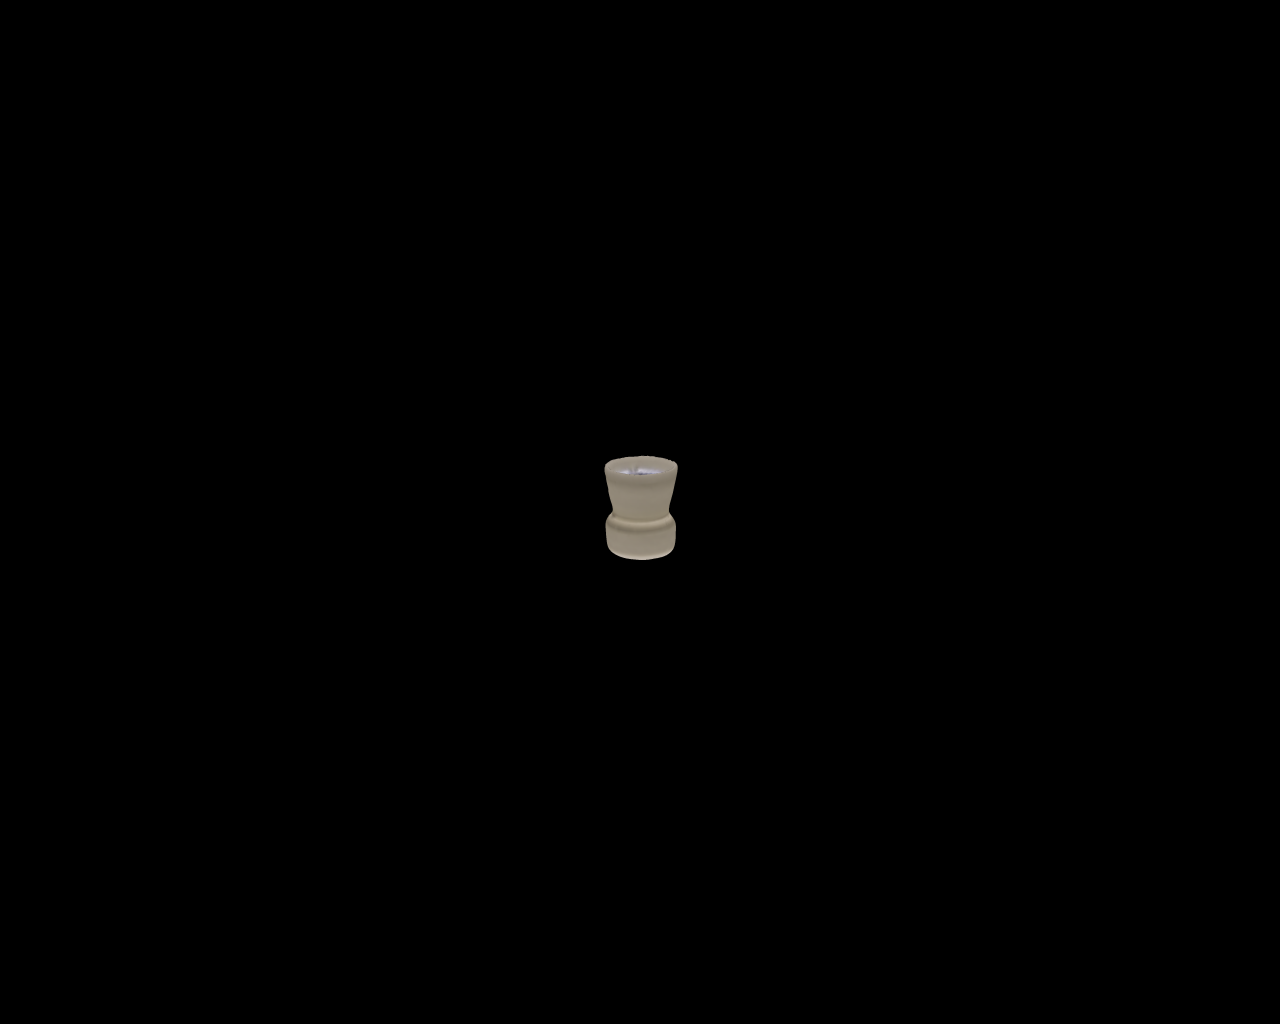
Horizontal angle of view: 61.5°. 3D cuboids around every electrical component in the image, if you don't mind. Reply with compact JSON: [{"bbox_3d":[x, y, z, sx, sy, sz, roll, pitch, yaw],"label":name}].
[{"bbox_3d":[0.001,-0.003,0.650,0.045,0.055,0.045,0,18,0],"label":"electrical component"}]
